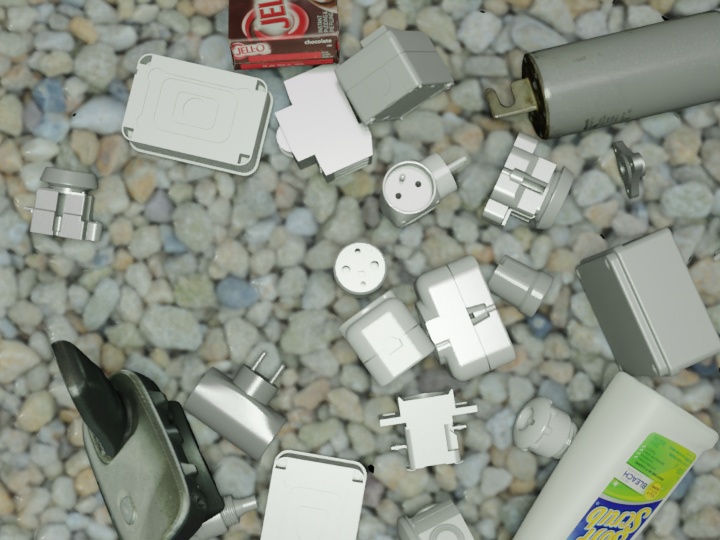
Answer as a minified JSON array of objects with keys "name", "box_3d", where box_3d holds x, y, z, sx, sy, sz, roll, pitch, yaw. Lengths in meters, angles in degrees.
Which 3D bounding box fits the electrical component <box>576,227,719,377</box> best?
[{"name":"electrical component","box_3d":[0.233,0.029,0.878,0.056,0.108,0.108,-23,86,-5]}]

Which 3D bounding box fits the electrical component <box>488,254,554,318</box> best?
[{"name":"electrical component","box_3d":[0.135,0.013,0.913,0.046,0.040,0.040,30,86,7]}]

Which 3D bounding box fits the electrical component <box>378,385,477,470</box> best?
[{"name":"electrical component","box_3d":[0.058,0.133,0.902,0.081,0.042,0.063,-9,90,-1]}]

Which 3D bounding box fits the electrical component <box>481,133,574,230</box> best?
[{"name":"electrical component","box_3d":[0.144,-0.068,0.909,0.057,0.058,0.078,24,86,4]}]

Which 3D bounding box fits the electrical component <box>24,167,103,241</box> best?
[{"name":"electrical component","box_3d":[-0.249,-0.057,0.911,0.066,0.048,0.055,9,93,0]}]

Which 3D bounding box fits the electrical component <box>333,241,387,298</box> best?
[{"name":"electrical component","box_3d":[0.000,0.000,0.904,0.045,0.055,0.045,0,86,-1]}]

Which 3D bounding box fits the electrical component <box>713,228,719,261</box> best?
[{"name":"electrical component","box_3d":[0.331,-0.033,0.909,0.077,0.066,0.047,-41,87,26]}]

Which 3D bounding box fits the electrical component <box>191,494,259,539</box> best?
[{"name":"electrical component","box_3d":[-0.115,0.203,0.898,0.061,0.035,0.035,-18,86,-4]}]

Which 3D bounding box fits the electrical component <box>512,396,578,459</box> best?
[{"name":"electrical component","box_3d":[0.163,0.138,0.903,0.062,0.048,0.048,30,86,-17]}]

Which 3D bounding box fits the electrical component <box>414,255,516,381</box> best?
[{"name":"electrical component","box_3d":[0.084,0.042,0.902,0.059,0.053,0.095,-22,86,-2]}]

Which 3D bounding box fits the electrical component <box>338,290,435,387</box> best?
[{"name":"electrical component","box_3d":[0.021,0.056,0.880,0.054,0.095,0.059,-36,87,-3]}]

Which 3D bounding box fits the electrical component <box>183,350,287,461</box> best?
[{"name":"electrical component","box_3d":[-0.094,0.106,0.900,0.077,0.044,0.079,35,87,2]}]

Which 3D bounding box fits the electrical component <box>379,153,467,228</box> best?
[{"name":"electrical component","box_3d":[0.054,-0.072,0.898,0.079,0.077,0.043,-31,87,-3]}]

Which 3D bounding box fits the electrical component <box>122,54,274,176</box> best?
[{"name":"electrical component","box_3d":[-0.136,-0.130,0.911,0.113,0.057,0.078,13,86,0]}]

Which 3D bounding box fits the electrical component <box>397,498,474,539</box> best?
[{"name":"electrical component","box_3d":[0.066,0.230,0.877,0.051,0.080,0.080,-25,86,-8]}]

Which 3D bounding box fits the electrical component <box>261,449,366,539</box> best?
[{"name":"electrical component","box_3d":[-0.041,0.210,0.887,0.078,0.057,0.113,10,86,0]}]

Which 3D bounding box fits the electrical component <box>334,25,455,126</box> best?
[{"name":"electrical component","box_3d":[0.030,-0.165,0.901,0.062,0.096,0.061,-32,86,27]}]
